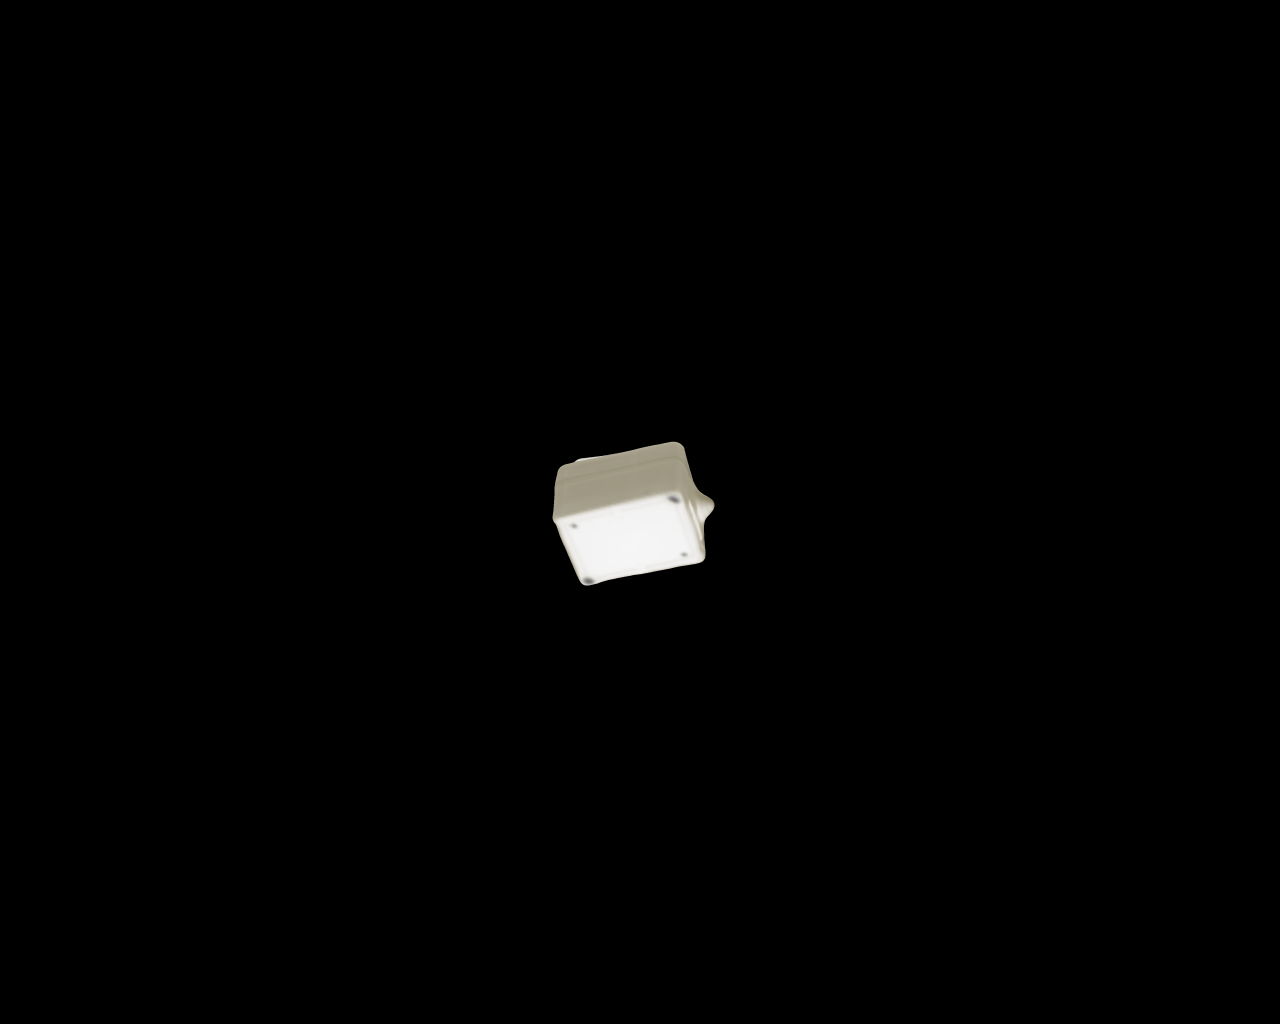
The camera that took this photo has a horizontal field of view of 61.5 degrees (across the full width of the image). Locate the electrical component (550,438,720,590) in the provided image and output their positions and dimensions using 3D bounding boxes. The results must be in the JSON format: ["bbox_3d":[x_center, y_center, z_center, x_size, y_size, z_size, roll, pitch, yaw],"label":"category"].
[{"bbox_3d":[0.001,-0.003,0.650,0.096,0.061,0.061,-12,40,10],"label":"electrical component"}]
